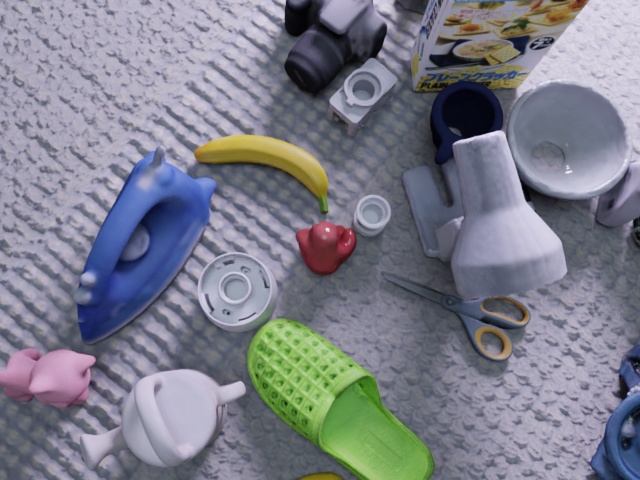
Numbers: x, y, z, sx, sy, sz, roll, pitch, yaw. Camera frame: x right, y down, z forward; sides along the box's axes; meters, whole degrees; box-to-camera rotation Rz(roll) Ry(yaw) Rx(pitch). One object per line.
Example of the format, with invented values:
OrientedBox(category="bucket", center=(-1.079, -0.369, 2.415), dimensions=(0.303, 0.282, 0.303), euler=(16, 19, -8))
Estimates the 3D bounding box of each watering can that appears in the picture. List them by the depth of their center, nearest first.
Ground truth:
OrientedBox(category="watering can", center=(-0.167, 0.197, 0.621), dimensions=(0.173, 0.194, 0.101), euler=(-43, 83, -10))

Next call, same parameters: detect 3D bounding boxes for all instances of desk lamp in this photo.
OrientedBox(category="desk lamp", center=(0.183, -0.027, 0.675), dimensions=(0.118, 0.213, 0.203), euler=(-16, 79, -6))

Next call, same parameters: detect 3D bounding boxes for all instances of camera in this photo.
OrientedBox(category="camera", center=(0.002, -0.282, 0.776), dimensions=(0.143, 0.101, 0.137), euler=(37, 79, 5))

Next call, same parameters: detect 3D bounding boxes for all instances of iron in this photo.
OrientedBox(category="iron", center=(-0.231, 0.008, 0.683), dimensions=(0.118, 0.141, 0.258), euler=(27, 78, 3))

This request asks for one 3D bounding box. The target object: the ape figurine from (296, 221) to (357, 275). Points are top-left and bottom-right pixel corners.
OrientedBox(category="ape figurine", center=(0.007, 0.003, 0.722), dimensions=(0.078, 0.092, 0.076), euler=(20, 78, 2))

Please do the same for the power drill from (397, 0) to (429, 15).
OrientedBox(category="power drill", center=(0.171, -0.406, 0.755), dimensions=(0.230, 0.208, 0.075), euler=(-41, 83, -10))

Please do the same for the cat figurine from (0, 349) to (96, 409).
OrientedBox(category="cat figurine", center=(-0.317, 0.159, 0.660), dimensions=(0.128, 0.117, 0.067), euler=(2, 78, -2))

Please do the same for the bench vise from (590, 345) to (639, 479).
OrientedBox(category="bench vise", center=(0.395, 0.189, 0.638), dimensions=(0.121, 0.219, 0.207), euler=(13, 78, 0))

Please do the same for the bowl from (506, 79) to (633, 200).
OrientedBox(category="bowl", center=(0.322, -0.126, 0.774), dimensions=(0.167, 0.074, 0.167), euler=(1, 78, -3))

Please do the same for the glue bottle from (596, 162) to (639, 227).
OrientedBox(category="glue bottle", center=(0.409, -0.070, 0.716), dimensions=(0.037, 0.173, 0.078), euler=(18, 78, 1))

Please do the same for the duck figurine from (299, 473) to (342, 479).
OrientedBox(category="duck figurine", center=(-0.009, 0.320, 0.659), dimensions=(0.104, 0.086, 0.077), euler=(-32, 82, -9))

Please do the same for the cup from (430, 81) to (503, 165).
OrientedBox(category="cup", center=(0.178, -0.139, 0.759), dimensions=(0.091, 0.095, 0.118), euler=(30, 79, 4))
